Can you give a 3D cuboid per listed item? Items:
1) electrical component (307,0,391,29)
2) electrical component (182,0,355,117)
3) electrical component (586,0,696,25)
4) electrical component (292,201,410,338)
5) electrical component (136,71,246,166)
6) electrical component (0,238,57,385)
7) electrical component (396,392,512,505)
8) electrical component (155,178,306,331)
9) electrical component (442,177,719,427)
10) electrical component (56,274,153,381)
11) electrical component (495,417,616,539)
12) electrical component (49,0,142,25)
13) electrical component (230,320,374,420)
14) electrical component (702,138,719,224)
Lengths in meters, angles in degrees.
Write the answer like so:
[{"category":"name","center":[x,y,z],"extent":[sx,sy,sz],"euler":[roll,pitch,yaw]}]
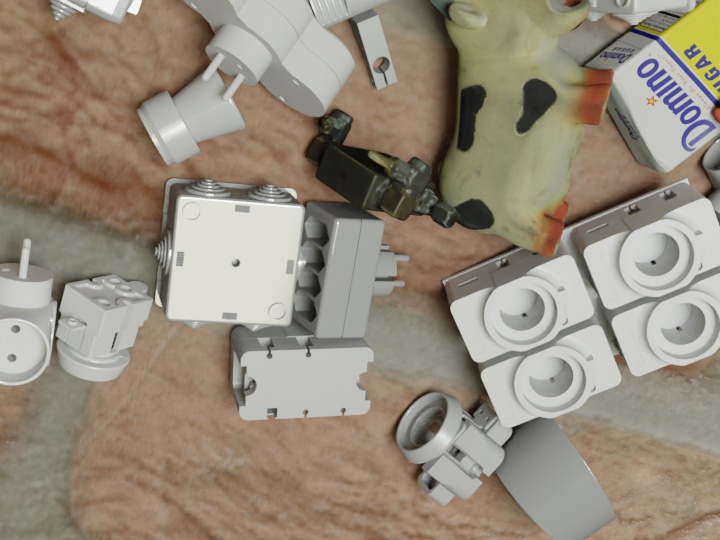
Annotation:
[{"category":"electrical component","center":[-0.008,-0.182,0.677],"extent":[0.081,0.043,0.043],"euler":[-25,112,-6]},{"category":"electrical component","center":[-0.068,-0.136,0.647],"extent":[0.138,0.052,0.073],"euler":[44,72,-39]},{"category":"electrical component","center":[0.166,-0.209,0.685],"extent":[0.048,0.100,0.099],"euler":[-13,111,-24]},{"category":"electrical component","center":[0.000,0.000,0.737],"extent":[0.076,0.047,0.083],"euler":[1,108,-29]},{"category":"electrical component","center":[-0.106,-0.096,0.678],"extent":[0.055,0.045,0.045],"euler":[-29,112,-4]},{"category":"electrical component","center":[-0.212,0.021,0.670],"extent":[0.044,0.077,0.079],"euler":[7,105,-17]},{"category":"electrical component","center":[0.064,0.126,0.789],"extent":[0.057,0.058,0.078],"euler":[41,94,-25]},{"category":"electrical component","center":[-0.086,-0.010,0.710],"extent":[0.100,0.048,0.099],"euler":[4,104,-17]},{"category":"electrical component","center":[0.166,0.026,0.754],"extent":[0.186,0.060,0.105],"euler":[-23,107,7]},{"category":"electrical component","center":[-0.170,0.038,0.700],"extent":[0.048,0.066,0.055],"euler":[29,112,24]},{"category":"electrical component","center":[0.145,0.154,0.798],"extent":[0.064,0.099,0.099],"euler":[-43,113,8]},{"category":"electrical component","center":[-0.148,-0.185,0.628],"extent":[0.061,0.061,0.096],"euler":[25,100,-21]},{"category":"electrical component","center":[-0.042,0.067,0.741],"extent":[0.089,0.055,0.050],"euler":[-1,108,-15]},{"category":"electrical component","center":[0.281,-0.051,0.796],"extent":[0.079,0.043,0.077],"euler":[-46,113,3]}]
